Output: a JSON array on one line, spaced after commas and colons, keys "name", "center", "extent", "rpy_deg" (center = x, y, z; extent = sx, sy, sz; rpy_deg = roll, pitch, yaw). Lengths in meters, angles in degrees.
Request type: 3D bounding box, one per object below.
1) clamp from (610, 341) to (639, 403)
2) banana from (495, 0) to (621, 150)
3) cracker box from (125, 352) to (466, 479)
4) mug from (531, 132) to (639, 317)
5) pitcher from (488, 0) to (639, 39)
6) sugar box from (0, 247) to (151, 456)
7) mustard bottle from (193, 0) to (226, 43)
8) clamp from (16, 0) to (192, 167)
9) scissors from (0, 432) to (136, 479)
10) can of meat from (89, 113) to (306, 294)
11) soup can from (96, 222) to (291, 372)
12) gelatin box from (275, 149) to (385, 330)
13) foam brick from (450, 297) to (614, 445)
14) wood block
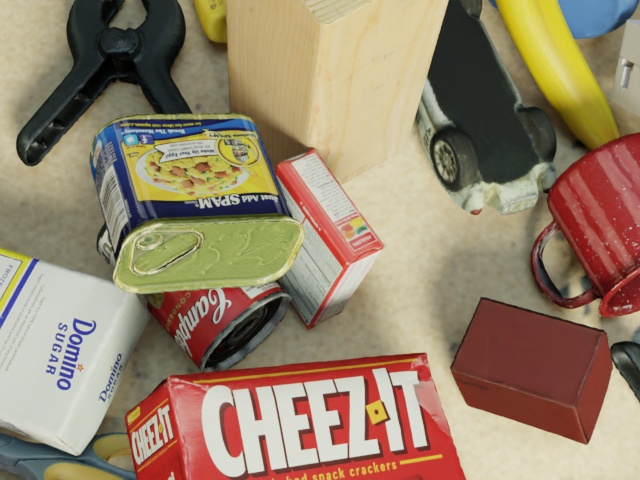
[{"name": "clamp", "center": [0.230, 0.173, 0.602], "extent": [0.210, 0.036, 0.164], "rpy_deg": [29, 69, 9]}, {"name": "banana", "center": [0.142, -0.132, 0.672], "extent": [0.037, 0.197, 0.070], "rpy_deg": [-31, 40, 4]}, {"name": "cracker box", "center": [0.006, 0.170, 0.539], "extent": [0.163, 0.072, 0.214], "rpy_deg": [-1, 65, -33]}, {"name": "mug", "center": [0.183, -0.005, 0.655], "extent": [0.117, 0.093, 0.081], "rpy_deg": [-36, 64, 21]}, {"name": "pitcher", "center": [0.183, -0.267, 0.746], "extent": [0.145, 0.149, 0.242], "rpy_deg": [24, 70, -10]}, {"name": "sugar box", "center": [-0.195, 0.050, 0.609], "extent": [0.176, 0.048, 0.093], "rpy_deg": [18, 68, 15]}, {"name": "mustard bottle", "center": [-0.063, -0.232, 0.744], "extent": [0.096, 0.058, 0.192], "rpy_deg": [-18, 69, -11]}, {"name": "clamp", "center": [-0.140, -0.116, 0.702], "extent": [0.120, 0.039, 0.171], "rpy_deg": [-4, 62, -10]}, {"name": "scissors", "center": [-0.161, 0.115, 0.607], "extent": [0.202, 0.016, 0.096], "rpy_deg": [20, 23, 30]}, {"name": "can of meat", "center": [-0.070, -0.022, 0.583], "extent": [0.101, 0.058, 0.084], "rpy_deg": [-3, 52, -26]}, {"name": "soup can", "center": [-0.075, 0.021, 0.631], "extent": [0.068, 0.068, 0.102], "rpy_deg": [-39, 73, -17]}, {"name": "gelatin box", "center": [-0.004, 0.001, 0.632], "extent": [0.030, 0.089, 0.073], "rpy_deg": [-25, 70, -27]}, {"name": "foam brick", "center": [0.123, 0.074, 0.615], "extent": [0.078, 0.053, 0.051], "rpy_deg": [15, 64, 29]}, {"name": "wood block", "center": [0.006, -0.116, 0.619], "extent": [0.090, 0.206, 0.091], "rpy_deg": [-31, 72, -16]}]
